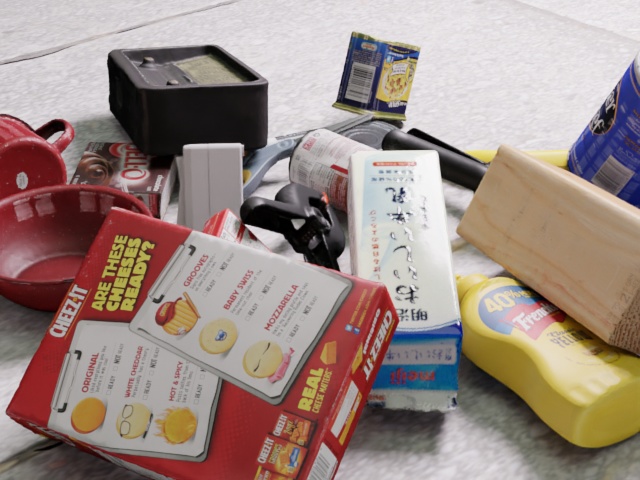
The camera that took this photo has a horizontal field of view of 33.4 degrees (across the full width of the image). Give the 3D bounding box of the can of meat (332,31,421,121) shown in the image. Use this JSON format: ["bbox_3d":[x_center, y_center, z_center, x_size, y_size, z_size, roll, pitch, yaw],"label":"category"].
[{"bbox_3d":[0.063,-0.177,1.158,0.058,0.084,0.101,19,13,27],"label":"can of meat"}]

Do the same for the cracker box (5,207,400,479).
[{"bbox_3d":[-0.075,0.084,0.717,0.214,0.072,0.164,15,67,22],"label":"cracker box"}]

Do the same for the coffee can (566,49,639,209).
[{"bbox_3d":[0.306,-0.102,0.988,0.102,0.140,0.103,9,53,-12],"label":"coffee can"}]

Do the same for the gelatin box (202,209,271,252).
[{"bbox_3d":[-0.059,0.027,0.836,0.030,0.089,0.073,-38,18,21],"label":"gelatin box"}]

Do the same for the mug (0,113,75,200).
[{"bbox_3d":[-0.275,-0.071,0.985,0.117,0.093,0.082,-39,35,-18],"label":"mug"}]

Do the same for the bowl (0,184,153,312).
[{"bbox_3d":[-0.219,0.013,0.905,0.162,0.055,0.162,0,32,0],"label":"bowl"}]

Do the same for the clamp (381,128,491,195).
[{"bbox_3d":[0.157,-0.057,1.001,0.210,0.036,0.164,25,12,1],"label":"clamp"}]

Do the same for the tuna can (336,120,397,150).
[{"bbox_3d":[0.045,-0.092,1.099,0.086,0.034,0.086,0,32,0],"label":"tuna can"}]

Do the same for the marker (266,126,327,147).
[{"bbox_3d":[-0.030,-0.104,1.131,0.121,0.020,0.020,-13,34,-21],"label":"marker"}]

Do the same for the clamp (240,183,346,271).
[{"bbox_3d":[-0.006,0.001,0.914,0.039,0.120,0.171,-32,3,19],"label":"clamp"}]

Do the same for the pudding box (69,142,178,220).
[{"bbox_3d":[-0.189,-0.057,1.035,0.090,0.039,0.113,1,32,0],"label":"pudding box"}]

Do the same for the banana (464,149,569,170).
[{"bbox_3d":[0.224,-0.075,1.077,0.197,0.037,0.070,-4,14,-10],"label":"banana"}]

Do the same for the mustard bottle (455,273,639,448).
[{"bbox_3d":[0.159,0.077,0.802,0.096,0.058,0.192,-12,33,-32],"label":"mustard bottle"}]

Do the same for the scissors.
[{"bbox_3d":[-0.039,-0.078,1.056,0.202,0.016,0.096,-13,39,3],"label":"scissors"}]

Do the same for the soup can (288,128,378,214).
[{"bbox_3d":[0.028,-0.060,1.015,0.102,0.068,0.068,27,40,36],"label":"soup can"}]

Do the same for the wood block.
[{"bbox_3d":[0.211,0.007,0.837,0.090,0.090,0.206,19,13,-31],"label":"wood block"}]
